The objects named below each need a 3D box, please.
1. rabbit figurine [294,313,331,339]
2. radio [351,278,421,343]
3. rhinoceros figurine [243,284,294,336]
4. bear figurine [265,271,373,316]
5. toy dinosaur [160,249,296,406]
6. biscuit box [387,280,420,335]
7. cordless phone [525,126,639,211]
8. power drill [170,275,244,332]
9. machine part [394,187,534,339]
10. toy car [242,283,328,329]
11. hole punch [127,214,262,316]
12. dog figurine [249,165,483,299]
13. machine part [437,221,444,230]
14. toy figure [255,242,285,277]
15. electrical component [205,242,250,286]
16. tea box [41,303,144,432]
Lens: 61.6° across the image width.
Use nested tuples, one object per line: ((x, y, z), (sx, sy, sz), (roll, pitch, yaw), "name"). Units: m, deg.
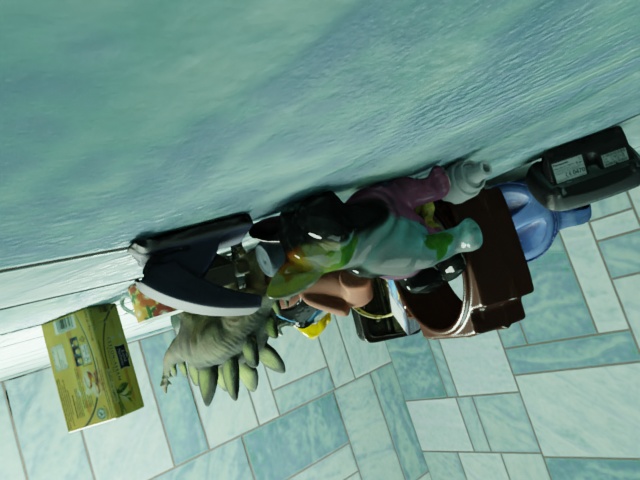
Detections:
((-0.001, 0.122, 1.186), (0.173, 0.122, 0.162), (-63, 158, 0), "rabbit figurine")
((0.127, 0.106, 1.183), (0.131, 0.229, 0.073), (-13, 172, -10), "radio")
((-0.124, 0.125, 0.981), (0.190, 0.112, 0.073), (13, 118, -43), "rhinoceros figurine")
((-0.019, 0.048, 0.804), (0.196, 0.120, 0.131), (0, 147, 8), "bear figurine")
((-0.161, 0.144, 0.813), (0.105, 0.198, 0.471), (-9, 168, -38), "toy dinosaur")
((0.154, 0.081, 0.908), (0.063, 0.059, 0.202), (-27, 143, -9), "biscuit box")
((0.377, -0.096, 0.810), (0.147, 0.088, 0.184), (-19, 178, 6), "cordless phone")
((-0.189, 0.130, 1.151), (0.232, 0.086, 0.207), (-28, 175, 19), "power drill")
((0.169, 0.027, 0.712), (0.087, 0.201, 0.201), (-12, 172, -20), "machine part")
((-0.052, 0.078, 0.951), (0.161, 0.103, 0.109), (29, 122, -22), "toy car")
((-0.117, 0.037, 0.516), (0.116, 0.092, 0.142), (-13, 176, -16), "hole punch")
((0.041, 0.006, 0.570), (0.219, 0.108, 0.191), (-13, 155, -9), "dog figurine")
((0.200, -0.015, 0.849), (0.079, 0.079, 0.243), (-16, 175, -17), "machine part")
((0.000, -0.002, 0.648), (0.154, 0.057, 0.064), (-20, -179, -26), "toy figure")
((-0.129, 0.030, 0.626), (0.102, 0.045, 0.078), (-13, -159, -21), "electrical component")
((-0.345, 0.192, 0.817), (0.098, 0.169, 0.068), (-19, 174, 18), "tea box")
